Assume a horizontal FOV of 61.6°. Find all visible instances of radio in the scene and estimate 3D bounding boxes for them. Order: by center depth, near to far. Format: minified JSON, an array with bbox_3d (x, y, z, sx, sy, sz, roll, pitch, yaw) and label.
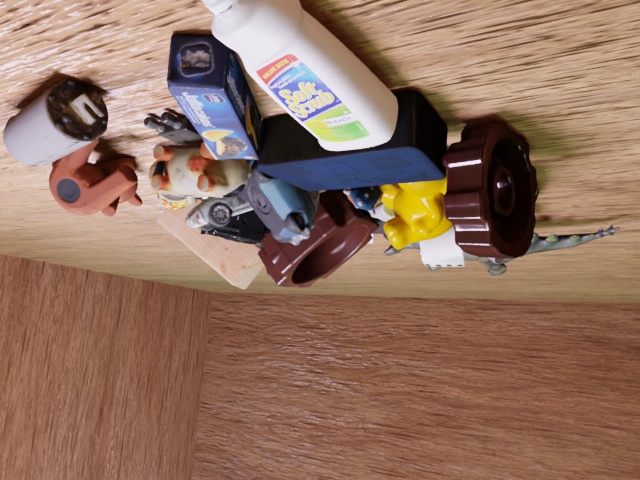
[{"bbox_3d":[0.044,-0.118,0.695,0.230,0.073,0.131,-1,169,34],"label":"radio"}]

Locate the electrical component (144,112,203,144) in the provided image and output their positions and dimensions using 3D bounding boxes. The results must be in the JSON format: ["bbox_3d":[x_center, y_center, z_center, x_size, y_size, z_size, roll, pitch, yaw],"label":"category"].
[{"bbox_3d":[-0.191,-0.151,0.745,0.063,0.021,0.094,-3,168,36],"label":"electrical component"}]

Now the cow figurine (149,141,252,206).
[{"bbox_3d":[-0.185,-0.099,0.802,0.195,0.085,0.127,2,176,37],"label":"cow figurine"}]

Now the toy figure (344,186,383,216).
[{"bbox_3d":[0.065,-0.078,0.826,0.064,0.057,0.154,12,-169,-4],"label":"toy figure"}]

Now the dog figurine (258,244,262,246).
[{"bbox_3d":[-0.083,0.007,1.320,0.192,0.108,0.219,-3,171,22],"label":"dog figurine"}]

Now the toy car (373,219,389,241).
[{"bbox_3d":[0.082,-0.039,1.136,0.202,0.053,0.089,0,148,18],"label":"toy car"}]

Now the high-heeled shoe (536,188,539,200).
[{"bbox_3d":[0.304,-0.026,0.867,0.086,0.145,0.248,-1,166,28],"label":"high-heeled shoe"}]

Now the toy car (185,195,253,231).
[{"bbox_3d":[-0.134,-0.063,0.914,0.202,0.056,0.073,-21,-174,-32],"label":"toy car"}]

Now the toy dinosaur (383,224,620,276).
[{"bbox_3d":[0.358,0.005,1.133,0.472,0.105,0.198,-5,163,22],"label":"toy dinosaur"}]

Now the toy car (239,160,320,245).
[{"bbox_3d":[-0.054,-0.078,0.839,0.103,0.161,0.109,-39,-179,-27],"label":"toy car"}]

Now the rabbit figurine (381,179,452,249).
[{"bbox_3d":[0.160,-0.070,0.800,0.163,0.122,0.173,0,149,18],"label":"rabbit figurine"}]

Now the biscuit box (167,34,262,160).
[{"bbox_3d":[-0.111,-0.151,0.606,0.059,0.062,0.202,3,169,4],"label":"biscuit box"}]

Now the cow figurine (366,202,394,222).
[{"bbox_3d":[0.161,-0.055,0.978,0.167,0.068,0.098,13,171,-26],"label":"cow figurine"}]

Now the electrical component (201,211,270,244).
[{"bbox_3d":[-0.142,-0.054,0.988,0.134,0.115,0.058,11,172,-31],"label":"electrical component"}]

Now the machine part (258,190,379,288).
[{"bbox_3d":[-0.002,-0.003,1.006,0.201,0.087,0.201,-41,161,15],"label":"machine part"}]

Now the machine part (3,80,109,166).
[{"bbox_3d":[-0.344,-0.146,0.692,0.079,0.079,0.243,15,165,-42],"label":"machine part"}]

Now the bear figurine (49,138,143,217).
[{"bbox_3d":[-0.340,-0.104,0.870,0.132,0.120,0.196,-42,-177,16],"label":"bear figurine"}]

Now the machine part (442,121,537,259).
[{"bbox_3d":[0.219,-0.059,0.682,0.056,0.179,0.179,-3,167,44],"label":"machine part"}]

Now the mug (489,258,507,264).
[{"bbox_3d":[0.306,-0.015,0.996,0.109,0.107,0.080,-19,138,-28],"label":"mug"}]
